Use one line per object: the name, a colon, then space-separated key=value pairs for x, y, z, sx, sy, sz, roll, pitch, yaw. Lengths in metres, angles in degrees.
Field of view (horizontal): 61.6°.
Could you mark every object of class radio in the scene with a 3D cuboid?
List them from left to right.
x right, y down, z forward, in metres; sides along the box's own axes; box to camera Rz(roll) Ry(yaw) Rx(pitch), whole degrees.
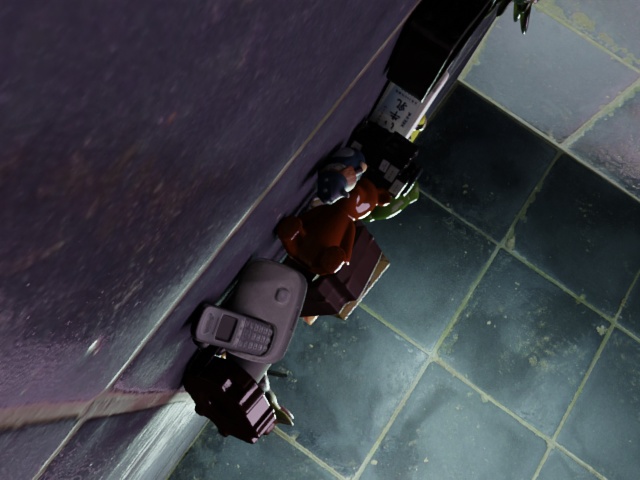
radio: x=0.194 y=-0.324 z=0.776 sx=0.229 sy=0.073 sz=0.131 roll=-55 pitch=177 yaw=-18

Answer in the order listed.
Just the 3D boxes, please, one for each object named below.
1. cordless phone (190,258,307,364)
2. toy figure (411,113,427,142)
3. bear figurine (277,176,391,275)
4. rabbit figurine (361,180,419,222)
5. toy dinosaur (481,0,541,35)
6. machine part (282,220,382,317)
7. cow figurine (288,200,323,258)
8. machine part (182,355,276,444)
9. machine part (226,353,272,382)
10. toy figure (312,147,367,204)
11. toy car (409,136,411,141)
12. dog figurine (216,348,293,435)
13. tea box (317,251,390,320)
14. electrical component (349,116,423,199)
cordless phone: x=-0.105 y=0.088 z=0.745 sx=0.184 sy=0.089 sz=0.146 roll=35 pitch=72 yaw=-59
toy figure: x=0.204 y=-0.263 z=1.379 sx=0.180 sy=0.082 sz=0.089 roll=-53 pitch=179 yaw=15
bear figurine: x=0.031 y=-0.039 z=0.873 sx=0.196 sy=0.120 sz=0.132 roll=-51 pitch=173 yaw=-11
rabbit figurine: x=0.104 y=-0.131 z=1.118 sx=0.159 sy=0.121 sz=0.170 roll=-34 pitch=133 yaw=-11
toy dinosaur: x=0.344 y=-0.474 z=0.903 sx=0.198 sy=0.105 sz=0.471 roll=114 pitch=-1 yaw=-46
machine part: x=0.013 y=0.058 z=1.093 sx=0.201 sy=0.087 sz=0.201 roll=-12 pitch=-145 yaw=44
cow figurine: x=-0.002 y=-0.004 z=1.009 sx=0.068 sy=0.098 sz=0.167 roll=-60 pitch=180 yaw=-34
machine part: x=-0.162 y=0.278 z=0.938 sx=0.056 sy=0.179 sz=0.179 roll=-46 pitch=171 yaw=-39
machine part: x=-0.124 y=0.206 z=0.945 sx=0.079 sy=0.079 sz=0.243 roll=-52 pitch=175 yaw=-37
toy figure: x=0.029 y=-0.100 z=0.819 sx=0.064 sy=0.057 sz=0.154 roll=-32 pitch=-169 yaw=29
toy car: x=0.176 y=-0.253 z=1.187 sx=0.202 sy=0.053 sz=0.089 roll=-41 pitch=126 yaw=-81
dog figurine: x=-0.129 y=0.287 z=1.099 sx=0.191 sy=0.219 sz=0.108 roll=-53 pitch=179 yaw=-10
tea box: x=0.060 y=0.083 z=1.168 sx=0.169 sy=0.068 sz=0.098 roll=-49 pitch=-154 yaw=-17
electrical component: x=0.108 y=-0.135 z=0.938 sx=0.058 sy=0.134 sz=0.115 roll=-52 pitch=177 yaw=-31
